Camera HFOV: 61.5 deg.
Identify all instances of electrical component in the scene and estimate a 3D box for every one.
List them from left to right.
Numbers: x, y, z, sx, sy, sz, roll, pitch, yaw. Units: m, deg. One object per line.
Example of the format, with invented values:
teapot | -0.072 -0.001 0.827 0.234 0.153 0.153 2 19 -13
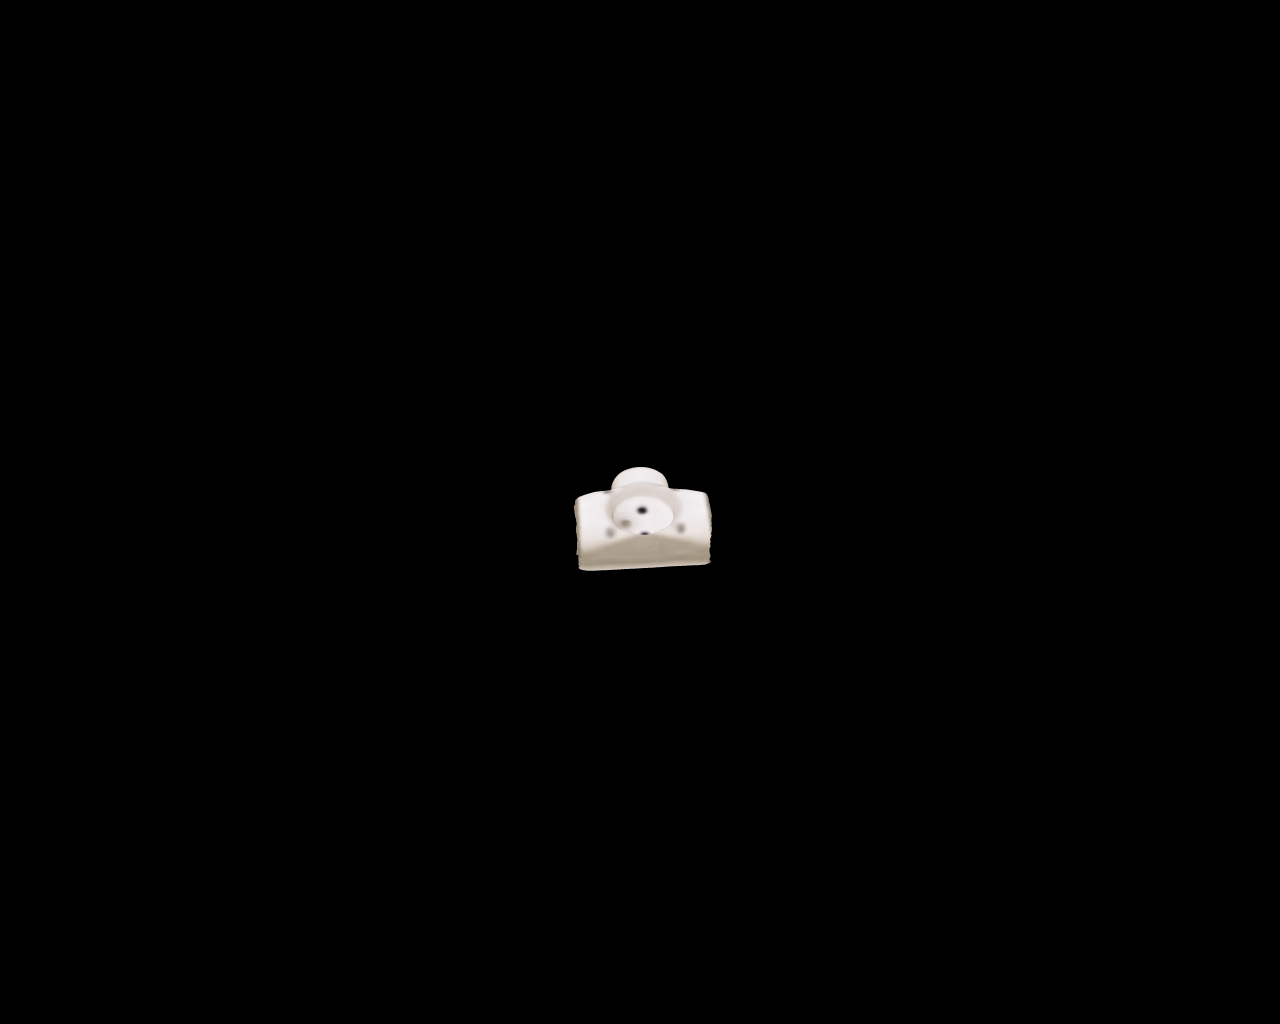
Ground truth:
electrical component | 0.001 -0.003 0.650 0.077 0.079 0.044 -2 -40 -2
